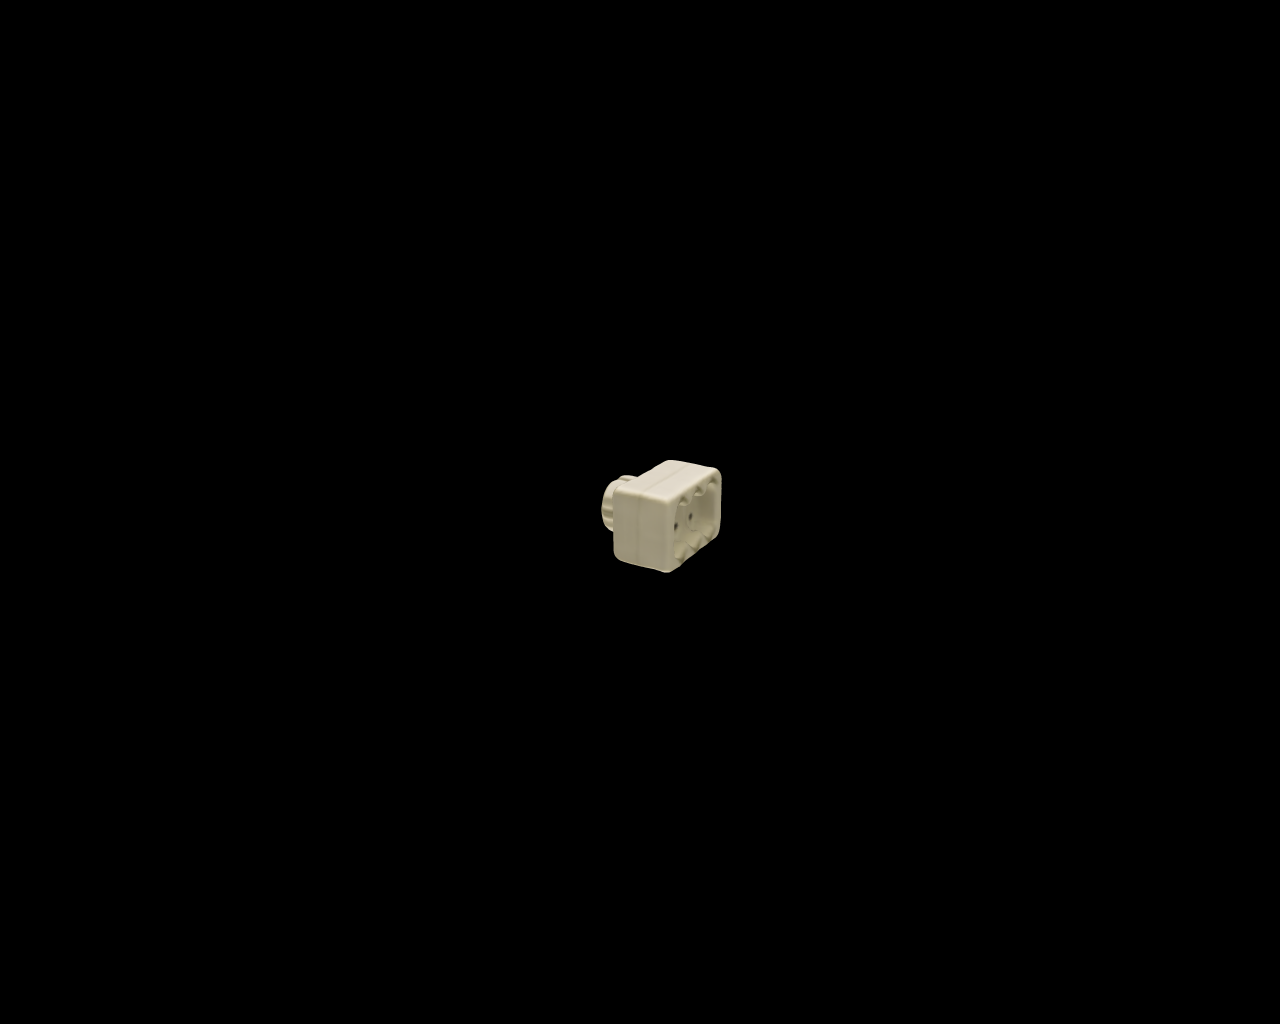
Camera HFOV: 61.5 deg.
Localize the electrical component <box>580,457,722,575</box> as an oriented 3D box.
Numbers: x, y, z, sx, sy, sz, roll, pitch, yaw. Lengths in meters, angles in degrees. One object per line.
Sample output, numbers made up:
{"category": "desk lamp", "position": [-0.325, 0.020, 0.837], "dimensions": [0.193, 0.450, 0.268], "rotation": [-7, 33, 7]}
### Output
{"category": "electrical component", "position": [0.001, -0.003, 0.650], "dimensions": [0.077, 0.047, 0.066], "rotation": [13, 26, 29]}
